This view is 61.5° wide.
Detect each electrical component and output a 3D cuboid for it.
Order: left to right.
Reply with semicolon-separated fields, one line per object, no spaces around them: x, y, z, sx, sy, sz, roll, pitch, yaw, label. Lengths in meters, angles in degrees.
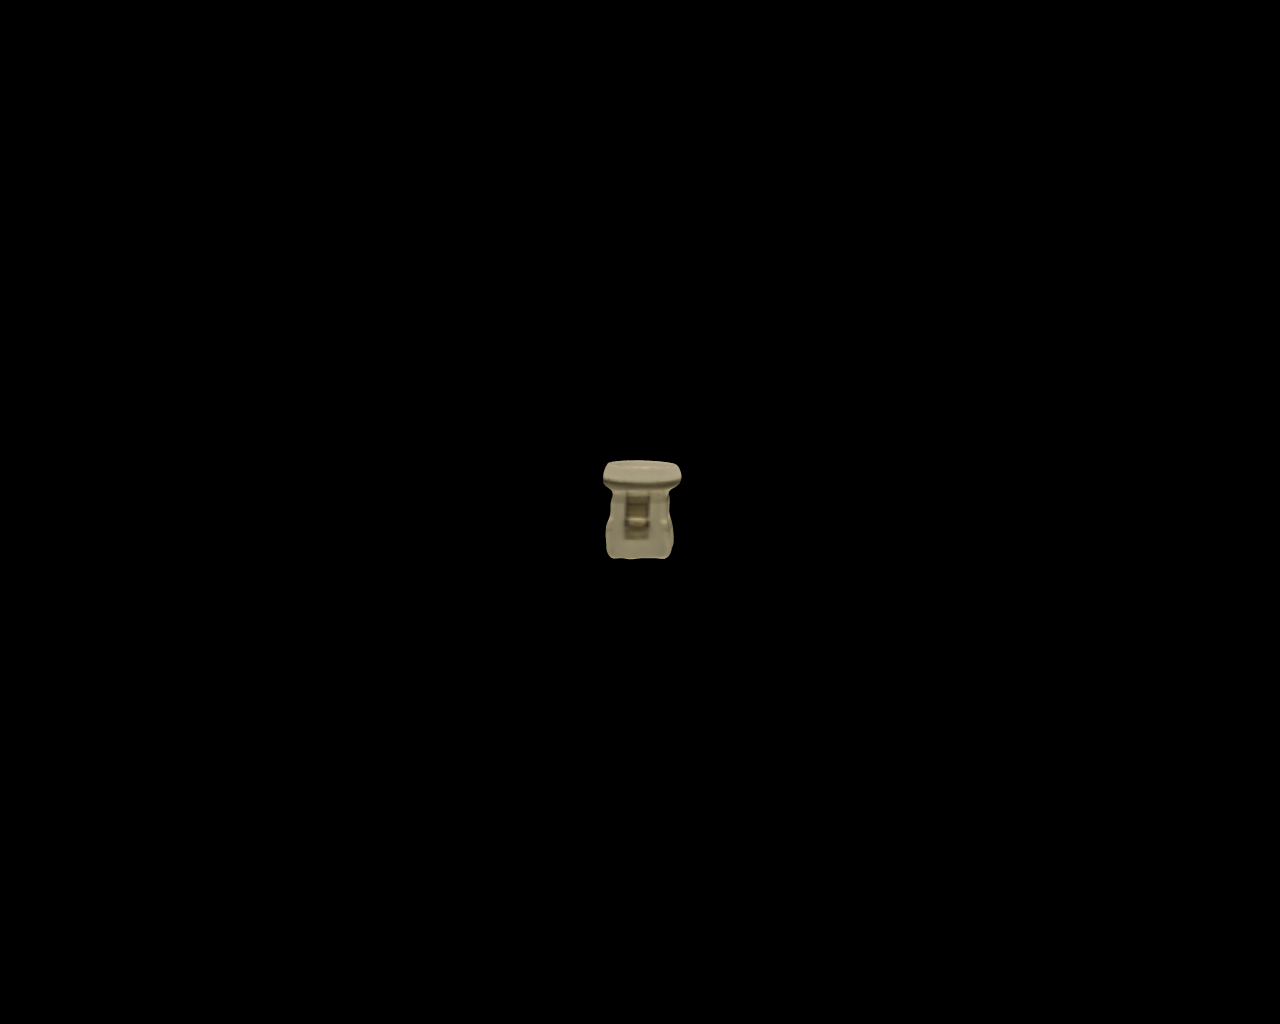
0.001;-0.003;0.650;0.048;0.055;0.066;0;7;4;electrical component
